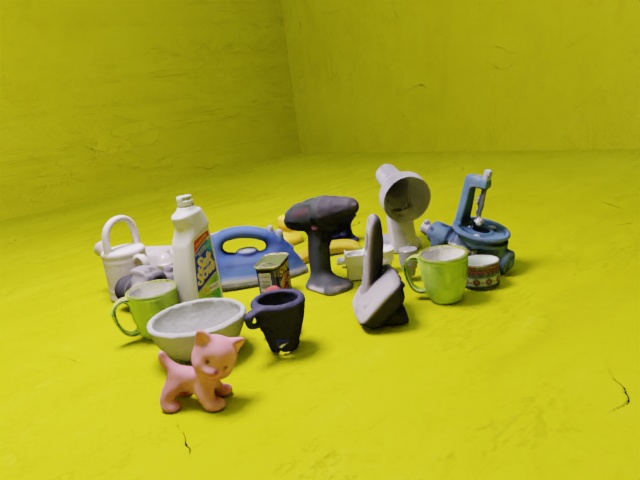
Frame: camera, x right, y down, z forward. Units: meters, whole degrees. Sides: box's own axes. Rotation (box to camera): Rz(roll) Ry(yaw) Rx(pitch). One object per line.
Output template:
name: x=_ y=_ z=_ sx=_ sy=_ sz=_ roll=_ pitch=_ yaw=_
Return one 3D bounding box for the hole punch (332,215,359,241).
hole punch: x=0.038 y=-0.032 z=1.564 sx=0.109 sy=0.091 sz=0.100 roll=-17 pitch=18 yaw=-33

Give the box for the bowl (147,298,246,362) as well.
bowl: x=-0.205 y=0.162 z=0.979 sx=0.167 sy=0.075 sz=0.167 roll=-7 pitch=15 yaw=2

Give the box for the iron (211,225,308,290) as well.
iron: x=-0.162 y=0.027 z=1.335 sx=0.258 sy=0.141 sz=0.118 roll=-9 pitch=15 yaw=-6

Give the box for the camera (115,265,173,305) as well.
camera: x=-0.370 y=0.099 z=1.242 sx=0.136 sy=0.101 sz=0.143 roll=5 pitch=19 yaw=38

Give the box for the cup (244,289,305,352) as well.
cup: x=-0.073 y=0.143 z=0.948 sx=0.091 sy=0.095 sz=0.118 roll=6 pitch=20 yaw=41

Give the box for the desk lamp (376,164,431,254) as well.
desk lamp: x=0.191 y=-0.077 z=1.422 sx=0.118 sy=0.214 sz=0.203 roll=-10 pitch=15 yaw=-10

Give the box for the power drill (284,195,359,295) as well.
power drill: x=0.011 y=0.004 z=1.208 sx=0.076 sy=0.208 sz=0.228 roll=-18 pitch=18 yaw=-36

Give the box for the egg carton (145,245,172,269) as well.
egg carton: x=-0.432 y=0.058 z=1.485 sx=0.150 sy=0.069 sz=0.107 roll=-3 pitch=15 yaw=15

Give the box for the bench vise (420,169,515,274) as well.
bench vise: x=0.302 y=-0.038 z=1.211 sx=0.206 sy=0.220 sz=0.122 roll=0 pitch=16 yaw=24

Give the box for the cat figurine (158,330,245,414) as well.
cat figurine: x=-0.170 y=0.178 z=0.816 sx=0.127 sy=0.118 sz=0.067 roll=-5 pitch=15 yaw=8

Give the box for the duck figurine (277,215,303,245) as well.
duck figurine: x=-0.103 y=-0.029 z=1.627 sx=0.105 sy=0.086 sz=0.077 roll=-13 pitch=16 yaw=-22

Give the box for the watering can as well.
watering can: x=-0.458 y=0.039 z=1.324 sx=0.172 sy=0.194 sz=0.101 roll=-3 pitch=15 yaw=16

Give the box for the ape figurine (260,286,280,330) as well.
ape figurine: x=-0.078 y=0.125 z=1.024 sx=0.078 sy=0.092 sz=0.075 roll=-19 pitch=19 yaw=-38

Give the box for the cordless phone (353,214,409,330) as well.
cordless phone: x=0.100 y=0.054 z=1.026 sx=0.094 sy=0.185 sz=0.147 roll=-8 pitch=15 yaw=-5
